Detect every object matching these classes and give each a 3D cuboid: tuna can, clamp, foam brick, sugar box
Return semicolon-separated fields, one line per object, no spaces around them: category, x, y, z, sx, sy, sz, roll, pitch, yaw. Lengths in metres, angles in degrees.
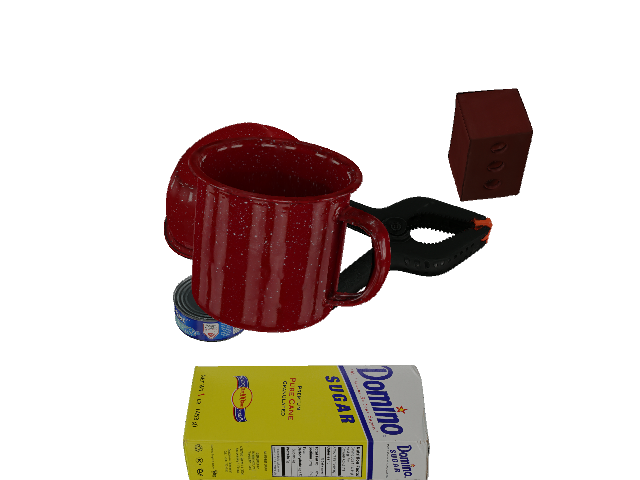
tuna can;-0.119;0.073;1.176;0.086;0.034;0.086;1;36;-1
clamp;0.070;0.006;1.065;0.210;0.164;0.036;1;-40;-5
foam brick;0.138;-0.078;0.874;0.053;0.051;0.078;-6;-38;-4
sugar box;-0.010;0.135;0.799;0.176;0.048;0.093;-3;31;1

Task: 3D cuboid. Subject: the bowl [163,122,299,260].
bowl;-0.076;-0.055;0.941;0.162;0.055;0.162;-16;37;13

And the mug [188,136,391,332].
mug;-0.017;0.000;0.577;0.117;0.081;0.093;16;26;19
